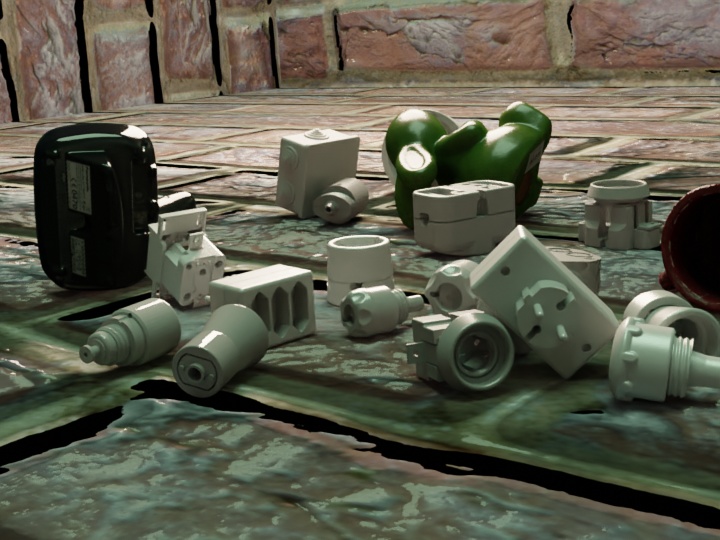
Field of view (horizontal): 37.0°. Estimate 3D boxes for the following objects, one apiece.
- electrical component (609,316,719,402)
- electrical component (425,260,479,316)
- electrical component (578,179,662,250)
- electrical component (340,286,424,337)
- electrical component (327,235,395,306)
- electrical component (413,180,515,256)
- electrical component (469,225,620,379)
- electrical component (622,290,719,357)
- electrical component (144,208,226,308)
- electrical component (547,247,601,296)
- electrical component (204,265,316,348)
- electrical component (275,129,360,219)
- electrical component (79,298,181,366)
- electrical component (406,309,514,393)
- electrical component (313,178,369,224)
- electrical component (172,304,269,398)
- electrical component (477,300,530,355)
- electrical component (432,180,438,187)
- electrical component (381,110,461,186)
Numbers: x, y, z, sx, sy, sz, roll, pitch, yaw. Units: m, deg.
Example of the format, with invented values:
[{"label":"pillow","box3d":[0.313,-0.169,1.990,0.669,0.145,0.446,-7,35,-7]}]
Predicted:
[{"label":"electrical component","box3d":[0.174,0.054,0.607,0.062,0.048,0.048,8,16,17]},{"label":"electrical component","box3d":[0.078,0.013,0.798,0.043,0.043,0.062,4,14,29]},{"label":"electrical component","box3d":[0.243,-0.053,1.011,0.058,0.057,0.078,-16,18,-42]},{"label":"electrical component","box3d":[0.018,0.028,0.770,0.061,0.035,0.035,-9,14,-32]},{"label":"electrical component","box3d":[0.000,0.000,0.862,0.055,0.047,0.055,-3,13,1]},{"label":"electrical component","box3d":[0.099,-0.048,1.016,0.095,0.059,0.054,-11,16,-32]},{"label":"electrical component","box3d":[0.111,0.024,0.644,0.047,0.083,0.075,-46,6,13]},{"label":"electrical component","box3d":[0.191,0.039,0.662,0.045,0.045,0.055,-5,13,-7]},{"label":"electrical component","box3d":[-0.142,-0.006,0.877,0.042,0.081,0.064,-13,39,-34]},{"label":"electrical component","box3d":[0.131,0.013,0.757,0.080,0.051,0.080,2,10,0]},{"label":"electrical component","box3d":[-0.082,0.024,0.778,0.066,0.047,0.077,-15,18,-41]},{"label":"electrical component","box3d":[-0.050,-0.114,1.246,0.048,0.099,0.100,24,27,36]},{"label":"electrical component","box3d":[-0.155,0.046,0.721,0.040,0.040,0.078,5,16,32]},{"label":"electrical component","box3d":[0.063,0.048,0.653,0.066,0.048,0.055,-7,7,-17]},{"label":"electrical component","box3d":[-0.022,-0.074,1.187,0.043,0.043,0.081,1,14,17]},{"label":"electrical component","box3d":[-0.090,0.053,0.678,0.044,0.044,0.065,1,19,18]},{"label":"electrical component","box3d":[0.098,0.020,0.705,0.040,0.078,0.040,11,11,-2]},{"label":"electrical component","box3d":[0.085,-0.091,1.235,0.043,0.043,0.081,1,14,16]},{"label":"electrical component","box3d":[0.087,-0.144,1.334,0.108,0.108,0.060,1,8,18]}]
